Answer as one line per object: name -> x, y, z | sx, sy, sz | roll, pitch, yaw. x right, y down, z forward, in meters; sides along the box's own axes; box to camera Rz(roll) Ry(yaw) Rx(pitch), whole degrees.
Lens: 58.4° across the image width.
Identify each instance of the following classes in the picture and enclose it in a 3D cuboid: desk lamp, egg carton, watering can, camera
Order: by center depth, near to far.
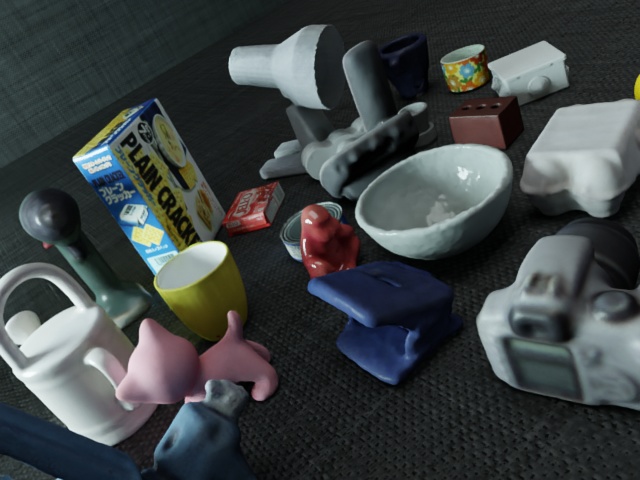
camera -> 0.201, 0.038, 0.416 | 0.142, 0.101, 0.137 | 2, 40, 41
watering can -> -0.257, 0.110, 0.573 | 0.172, 0.194, 0.101 | -13, 32, 23
egg carton -> 0.276, -0.086, 0.586 | 0.107, 0.069, 0.150 | 4, 41, 42
desk lamp -> -0.040, -0.217, 0.900 | 0.202, 0.214, 0.118 | -6, 36, 32

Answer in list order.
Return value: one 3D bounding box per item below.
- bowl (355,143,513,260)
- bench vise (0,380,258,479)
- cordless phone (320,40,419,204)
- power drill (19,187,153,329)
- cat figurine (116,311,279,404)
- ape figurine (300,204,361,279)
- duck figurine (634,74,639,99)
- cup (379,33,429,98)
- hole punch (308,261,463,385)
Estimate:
bowl -> 0.128, -0.030, 0.611 | 0.167, 0.075, 0.167 | -20, 30, 12
bench vise -> -0.149, 0.159, 0.382 | 0.121, 0.220, 0.208 | -4, 36, 35
cordless phone -> 0.048, -0.154, 0.759 | 0.148, 0.185, 0.093 | -35, 30, -15
power drill -> -0.312, 0.017, 0.751 | 0.076, 0.209, 0.228 | -39, 31, -20
cat figurine -> -0.118, 0.115, 0.532 | 0.128, 0.118, 0.067 | -31, 30, -8
ape figurine -> 0.006, 0.002, 0.639 | 0.078, 0.092, 0.075 | -39, 32, -21
duck figurine -> 0.402, -0.188, 0.631 | 0.104, 0.086, 0.078 | 9, 45, 46
cup -> 0.150, -0.291, 0.988 | 0.091, 0.095, 0.118 | -10, 33, 27
hole punch -> 0.057, 0.055, 0.515 | 0.101, 0.091, 0.108 | -38, 31, -20
